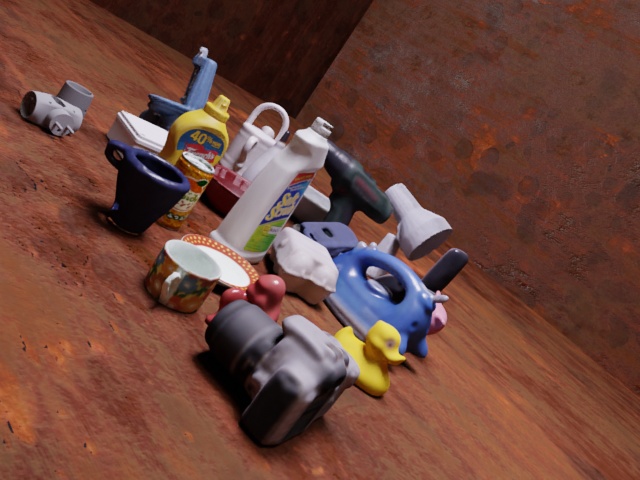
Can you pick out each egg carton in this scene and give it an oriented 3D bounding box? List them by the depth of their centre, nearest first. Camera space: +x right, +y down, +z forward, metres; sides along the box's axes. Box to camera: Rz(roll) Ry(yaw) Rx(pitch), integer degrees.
[{"bbox_3d":[-0.031,0.040,0.957,0.107,0.069,0.150,30,14,-24],"label":"egg carton"}]

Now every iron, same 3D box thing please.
[{"bbox_3d":[0.095,0.081,0.971,0.257,0.141,0.119,44,16,34],"label":"iron"}]

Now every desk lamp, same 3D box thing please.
[{"bbox_3d":[0.171,-0.010,1.328,0.202,0.213,0.118,42,14,26],"label":"desk lamp"}]

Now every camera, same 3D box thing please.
[{"bbox_3d":[-0.039,0.117,0.590,0.136,0.100,0.144,40,14,20],"label":"camera"}]

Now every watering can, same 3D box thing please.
[{"bbox_3d":[-0.151,-0.242,1.379,0.101,0.194,0.172,29,14,-25],"label":"watering can"}]

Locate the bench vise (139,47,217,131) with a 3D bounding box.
[{"bbox_3d":[-0.244,-0.254,1.127,0.207,0.219,0.122,39,13,13],"label":"bench vise"}]

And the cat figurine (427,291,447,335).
[{"bbox_3d":[0.192,0.143,1.048,0.067,0.117,0.128,36,13,4],"label":"cat figurine"}]

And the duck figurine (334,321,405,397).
[{"bbox_3d":[0.071,0.150,0.788,0.104,0.086,0.078,42,14,27],"label":"duck figurine"}]

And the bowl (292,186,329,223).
[{"bbox_3d":[-0.018,-0.069,1.369,0.168,0.074,0.167,34,13,-8],"label":"bowl"}]

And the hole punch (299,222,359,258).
[{"bbox_3d":[0.010,0.004,1.143,0.101,0.091,0.108,26,16,-35],"label":"hole punch"}]

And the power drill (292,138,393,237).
[{"bbox_3d":[0.032,-0.080,1.232,0.230,0.208,0.075,32,13,-13],"label":"power drill"}]

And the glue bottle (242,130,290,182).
[{"bbox_3d":[-0.113,-0.163,1.239,0.037,0.173,0.078,42,14,29],"label":"glue bottle"}]

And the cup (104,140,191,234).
[{"bbox_3d":[-0.240,-0.064,0.739,0.118,0.095,0.092,35,13,-4],"label":"cup"}]

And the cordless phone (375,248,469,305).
[{"bbox_3d":[0.205,0.077,1.169,0.148,0.185,0.094,28,15,-31],"label":"cordless phone"}]

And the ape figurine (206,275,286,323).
[{"bbox_3d":[-0.074,0.078,0.660,0.076,0.092,0.077,28,15,-31],"label":"ape figurine"}]
